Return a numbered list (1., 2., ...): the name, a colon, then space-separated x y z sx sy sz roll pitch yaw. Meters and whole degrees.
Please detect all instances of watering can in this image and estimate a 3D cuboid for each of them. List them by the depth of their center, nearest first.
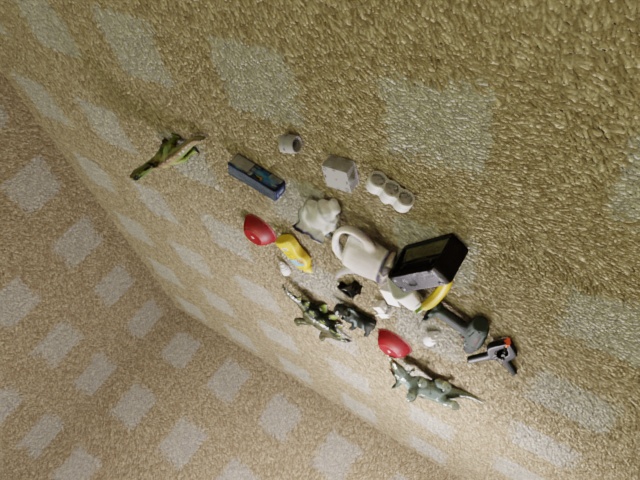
1. watering can: 0.138 0.073 1.690 0.226 0.106 0.340 28 152 17

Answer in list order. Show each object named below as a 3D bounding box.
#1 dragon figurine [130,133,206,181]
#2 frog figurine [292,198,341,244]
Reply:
1. dragon figurine: -0.577 -0.283 1.876 0.121 0.246 0.409 54 152 -19
2. frog figurine: 0.005 -0.083 1.649 0.138 0.124 0.157 41 118 11
